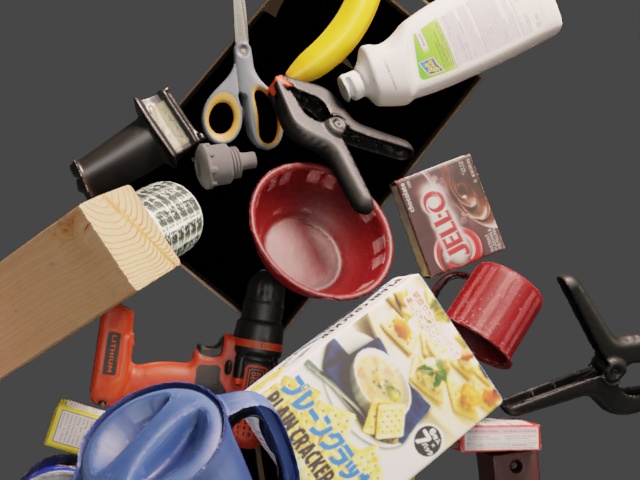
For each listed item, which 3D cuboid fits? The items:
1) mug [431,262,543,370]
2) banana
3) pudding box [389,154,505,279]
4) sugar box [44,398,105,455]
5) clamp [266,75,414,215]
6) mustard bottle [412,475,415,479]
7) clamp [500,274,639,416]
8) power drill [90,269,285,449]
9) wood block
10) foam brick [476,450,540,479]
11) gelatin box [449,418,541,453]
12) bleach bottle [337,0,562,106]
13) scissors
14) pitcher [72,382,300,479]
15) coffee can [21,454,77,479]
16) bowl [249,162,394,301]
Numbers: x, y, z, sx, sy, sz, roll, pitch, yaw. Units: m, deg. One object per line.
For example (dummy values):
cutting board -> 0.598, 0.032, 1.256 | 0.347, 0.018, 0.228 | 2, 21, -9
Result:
mug -> 0.173, 0.073, 1.135 | 0.117, 0.093, 0.081 | 26, 73, 28
banana -> 0.025, -0.248, 1.154 | 0.070, 0.037, 0.198 | 17, 80, 9
pudding box -> 0.137, -0.025, 1.153 | 0.090, 0.039, 0.113 | -21, 89, -11
sugar box -> -0.177, 0.202, 1.044 | 0.176, 0.093, 0.048 | 21, 82, -9
clamp -> 0.022, -0.114, 1.128 | 0.171, 0.039, 0.120 | 48, 42, 2
mustard bottle -> 0.076, 0.175, 1.114 | 0.096, 0.058, 0.191 | 0, 85, -17
clamp -> 0.311, 0.128, 1.157 | 0.209, 0.036, 0.165 | 12, 105, -18
power drill -> -0.131, 0.110, 1.079 | 0.187, 0.057, 0.184 | 10, 83, -10
wood block -> -0.246, 0.044, 0.991 | 0.206, 0.090, 0.091 | -32, 92, 25
foam brick -> 0.202, 0.261, 1.136 | 0.053, 0.051, 0.078 | -5, 86, -12
gelatin box -> 0.177, 0.206, 1.124 | 0.089, 0.073, 0.030 | 0, 86, -12
bleach bottle -> 0.132, -0.218, 1.155 | 0.250, 0.068, 0.102 | -25, 92, -12
scissors -> -0.098, -0.187, 1.130 | 0.096, 0.016, 0.202 | -19, 89, -17
pitcher -> -0.098, 0.247, 0.947 | 0.145, 0.149, 0.243 | -65, 145, -44
coffee can -> -0.242, 0.260, 1.001 | 0.102, 0.140, 0.103 | 1, 85, -11
bowl -> -0.007, 0.001, 1.095 | 0.162, 0.055, 0.162 | 14, 54, -20
